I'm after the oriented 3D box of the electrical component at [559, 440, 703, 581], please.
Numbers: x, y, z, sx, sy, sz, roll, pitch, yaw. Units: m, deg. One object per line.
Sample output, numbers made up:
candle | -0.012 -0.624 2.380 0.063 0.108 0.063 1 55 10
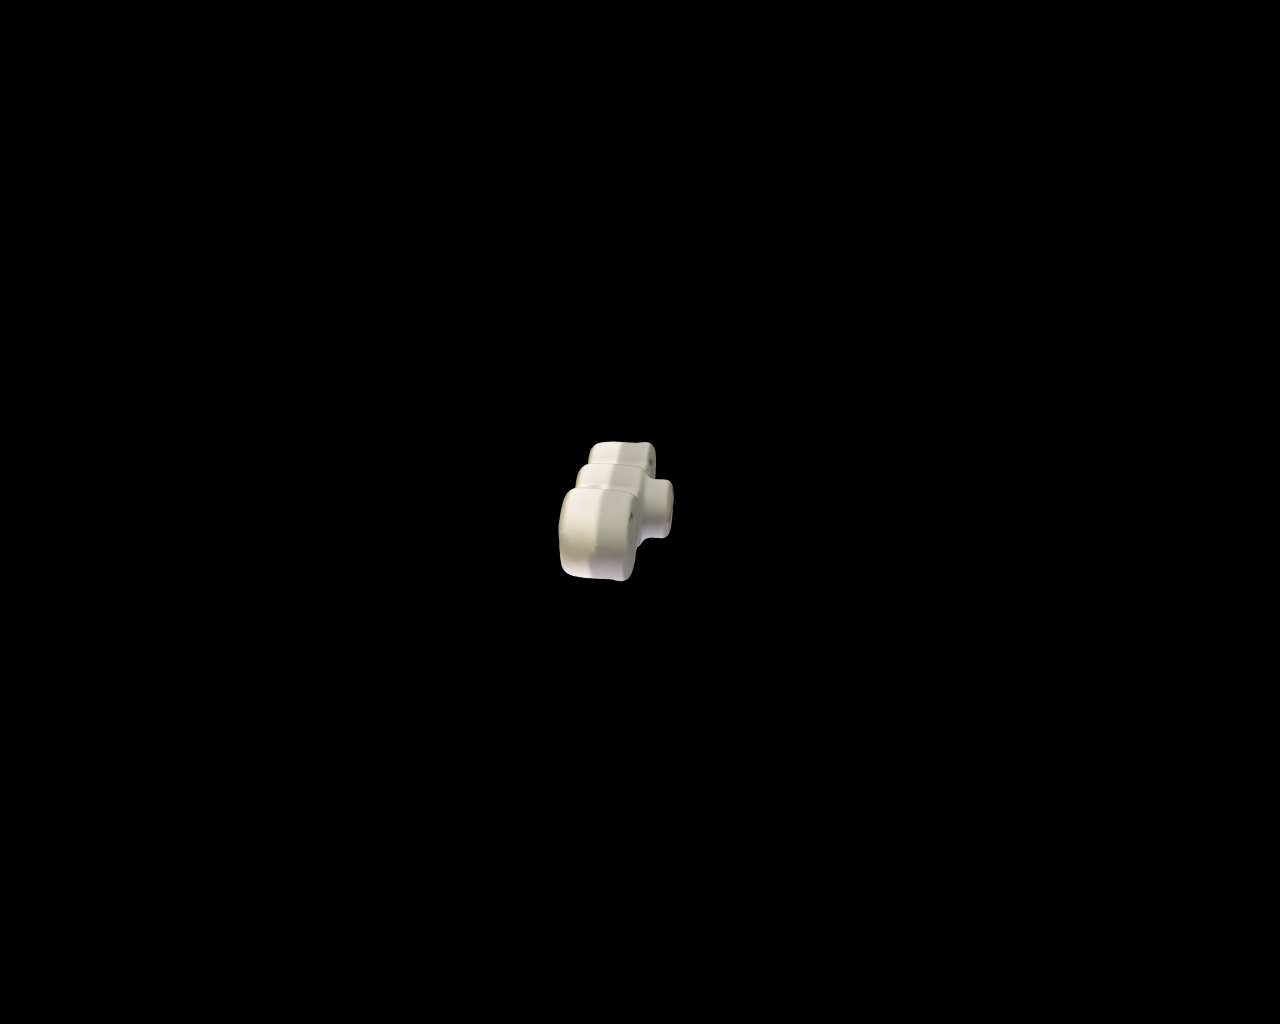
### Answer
electrical component | 0.001 -0.003 0.650 0.074 0.052 0.138 3 22 7
